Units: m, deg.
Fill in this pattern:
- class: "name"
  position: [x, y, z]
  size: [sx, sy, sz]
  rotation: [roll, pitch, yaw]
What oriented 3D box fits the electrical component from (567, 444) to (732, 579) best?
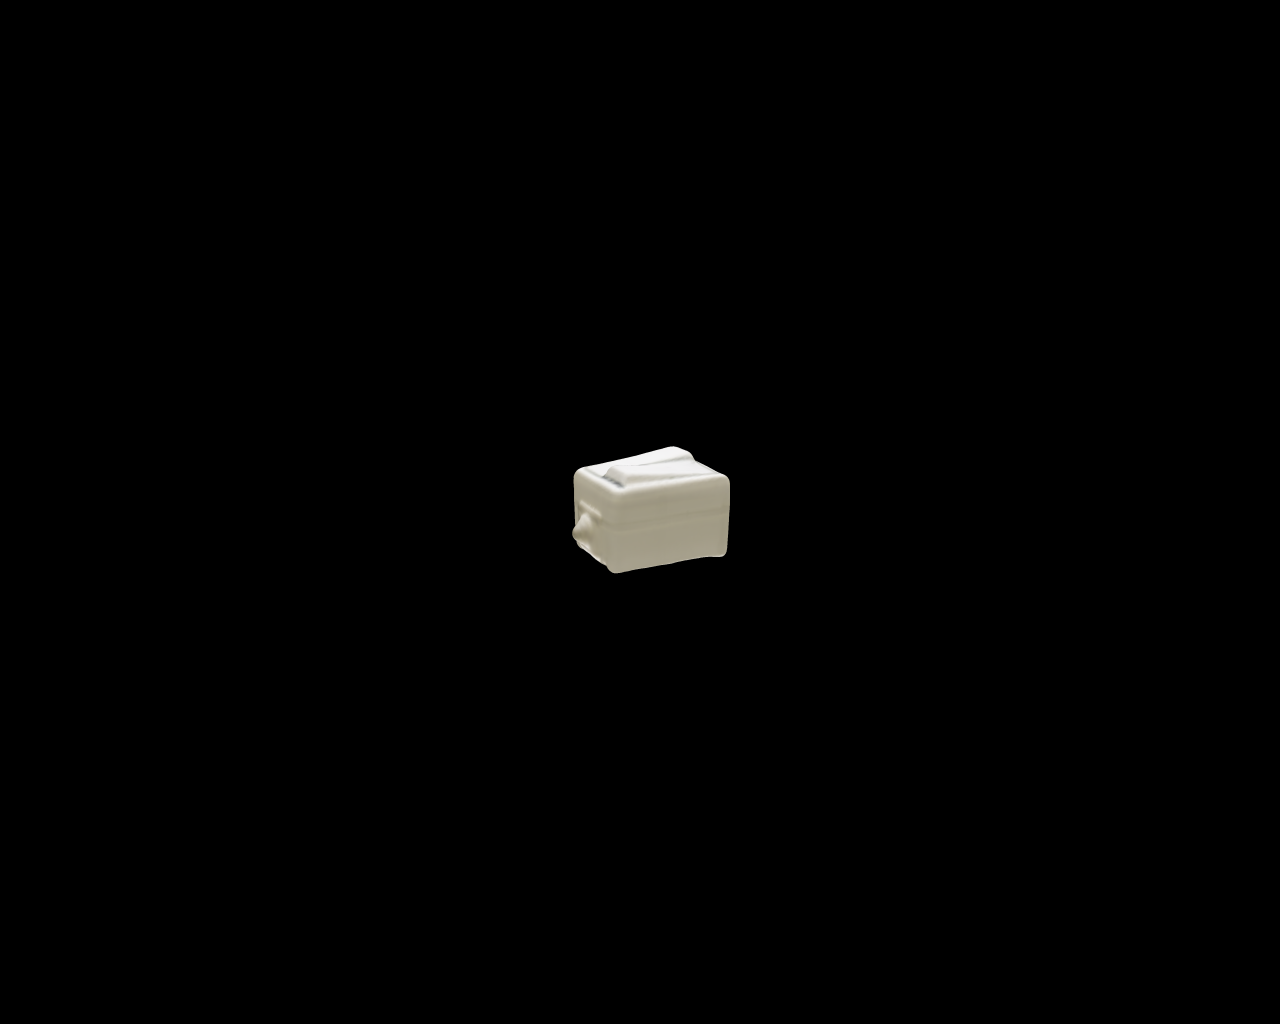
- class: "electrical component"
  position: [0.001, -0.003, 0.650]
  size: [0.096, 0.061, 0.062]
  rotation: [-8, 20, -24]
